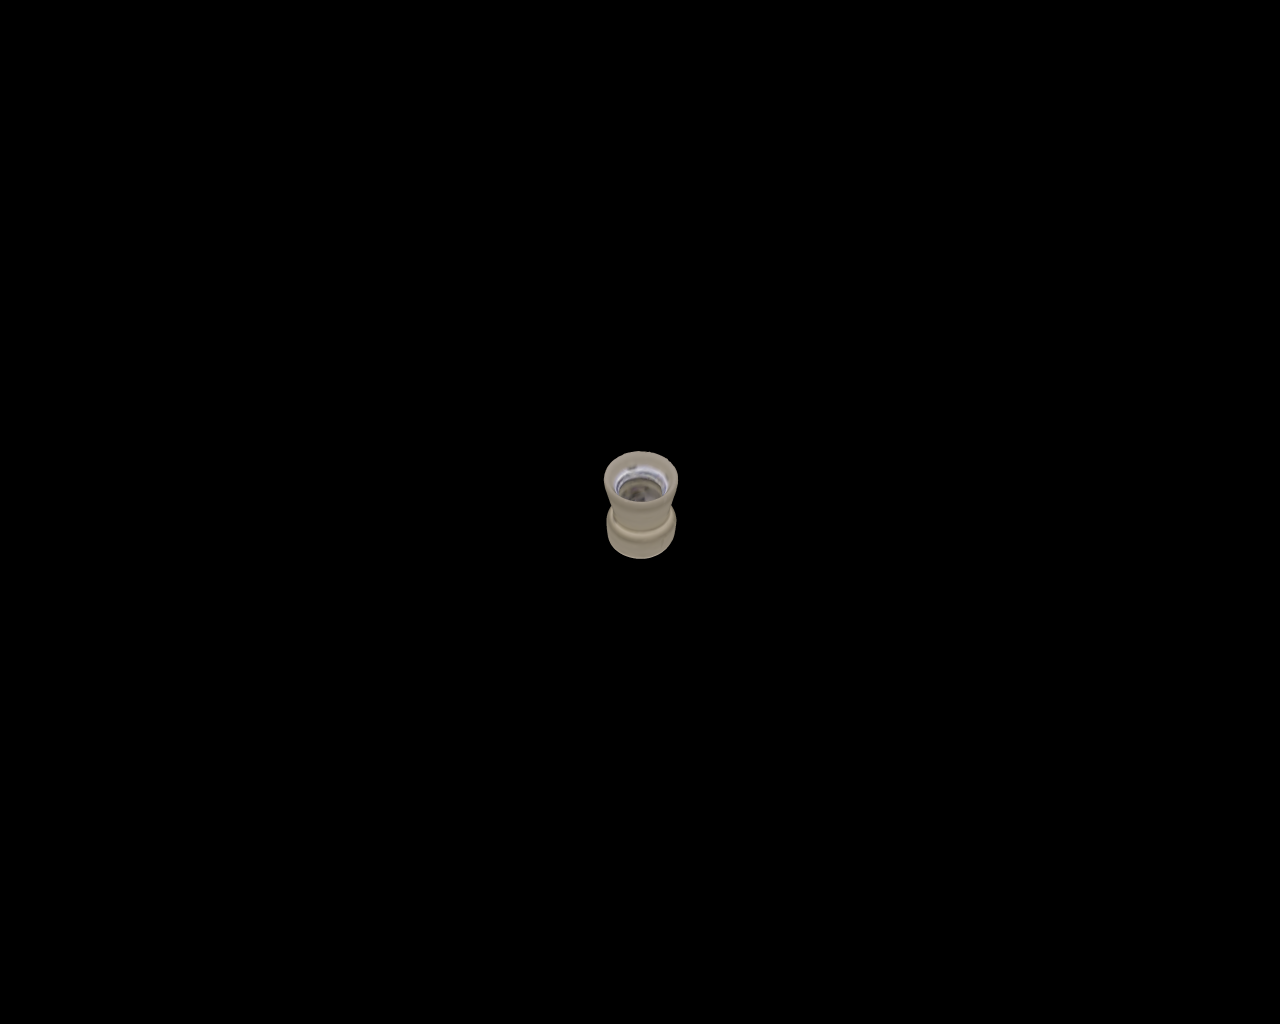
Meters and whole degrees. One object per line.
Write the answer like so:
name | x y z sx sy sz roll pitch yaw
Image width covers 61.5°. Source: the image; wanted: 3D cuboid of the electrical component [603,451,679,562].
electrical component | 0.001 -0.003 0.650 0.045 0.045 0.055 0 -43 0
